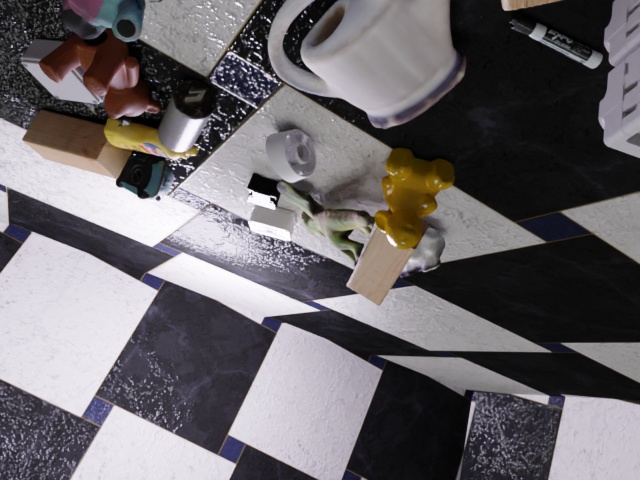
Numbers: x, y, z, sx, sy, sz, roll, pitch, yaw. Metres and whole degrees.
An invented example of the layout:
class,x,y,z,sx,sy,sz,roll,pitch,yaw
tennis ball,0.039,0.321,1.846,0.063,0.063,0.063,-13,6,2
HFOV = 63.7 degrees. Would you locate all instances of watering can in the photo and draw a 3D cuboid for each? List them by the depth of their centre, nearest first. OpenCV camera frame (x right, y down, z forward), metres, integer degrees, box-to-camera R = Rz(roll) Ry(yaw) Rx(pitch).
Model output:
class,x,y,z,sx,sy,sz,roll,pitch,yaw
watering can,0.094,-0.249,0.606,0.344,0.106,0.222,-19,141,42

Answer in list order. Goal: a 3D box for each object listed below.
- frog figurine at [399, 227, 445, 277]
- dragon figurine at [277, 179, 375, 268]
class,x,y,z,sx,sy,sz,roll,pitch,yaw
frog figurine,0.206,-0.010,1.174,0.158,0.124,0.137,61,155,-10
dragon figurine,0.003,-0.057,1.130,0.243,0.123,0.405,29,169,9
